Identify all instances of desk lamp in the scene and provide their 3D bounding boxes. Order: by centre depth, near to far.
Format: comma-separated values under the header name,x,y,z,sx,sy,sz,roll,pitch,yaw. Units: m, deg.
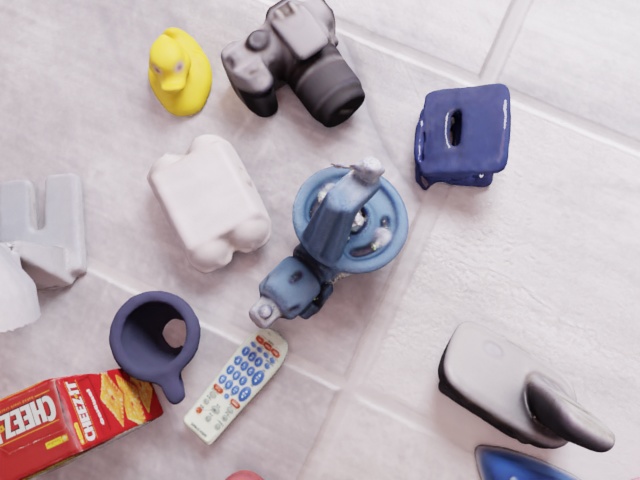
name,x,y,z,sx,sy,sz,roll,pitch,yaw
desk lamp,-0.332,0.009,0.578,0.118,0.213,0.203,-8,80,1

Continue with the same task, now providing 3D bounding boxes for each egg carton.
name,x,y,z,sx,sy,sz,roll,pitch,yaw
egg carton,-0.124,-0.043,0.654,0.107,0.069,0.150,-30,80,-3

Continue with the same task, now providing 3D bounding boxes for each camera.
name,x,y,z,sx,sy,sz,roll,pitch,yaw
camera,-0.023,-0.195,0.662,0.143,0.101,0.137,-35,81,-4

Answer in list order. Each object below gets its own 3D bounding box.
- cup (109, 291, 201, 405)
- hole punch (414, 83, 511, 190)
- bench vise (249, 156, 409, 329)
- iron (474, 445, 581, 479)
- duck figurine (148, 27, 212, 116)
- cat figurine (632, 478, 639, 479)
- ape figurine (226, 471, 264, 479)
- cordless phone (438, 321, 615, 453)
name,x,y,z,sx,sy,sz,roll,pitch,yaw
cup,-0.160,0.115,0.615,0.091,0.095,0.118,-22,80,-2
hole punch,0.158,-0.116,0.647,0.101,0.091,0.109,5,80,3
bench vise,0.016,0.007,0.565,0.121,0.220,0.207,24,82,6
iron,0.261,0.304,0.545,0.258,0.141,0.119,42,84,8
duck figurine,-0.173,-0.209,0.676,0.077,0.086,0.104,-8,80,1
cat figurine,0.366,0.266,0.561,0.128,0.118,0.067,-36,81,-4
ape figurine,-0.078,0.281,0.585,0.078,0.092,0.076,-5,80,1
cordless phone,0.194,0.143,0.553,0.147,0.185,0.094,28,82,6
